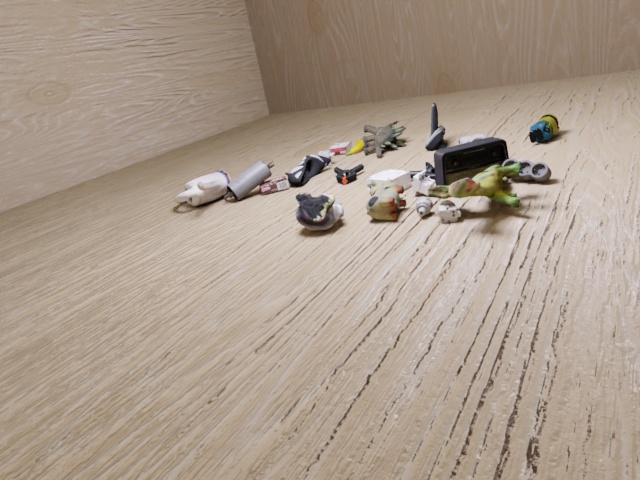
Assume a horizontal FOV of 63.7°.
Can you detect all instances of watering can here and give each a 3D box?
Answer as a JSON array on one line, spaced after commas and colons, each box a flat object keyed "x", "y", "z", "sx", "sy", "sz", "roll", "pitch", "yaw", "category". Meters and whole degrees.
[{"x": -0.437, "y": -0.200, "z": 1.990, "sx": 0.227, "sy": 0.103, "sz": 0.345, "roll": -27, "pitch": 8, "yaw": -32, "category": "watering can"}]

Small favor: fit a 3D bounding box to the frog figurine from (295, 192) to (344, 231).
[{"x": 0.005, "y": -0.077, "z": 1.523, "sx": 0.137, "sy": 0.124, "sz": 0.158, "roll": -16, "pitch": -17, "yaw": 11, "category": "frog figurine"}]

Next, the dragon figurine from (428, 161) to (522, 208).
[{"x": 0.421, "y": -0.152, "z": 1.420, "sx": 0.242, "sy": 0.122, "sz": 0.412, "roll": -1, "pitch": 5, "yaw": 13, "category": "dragon figurine"}]
